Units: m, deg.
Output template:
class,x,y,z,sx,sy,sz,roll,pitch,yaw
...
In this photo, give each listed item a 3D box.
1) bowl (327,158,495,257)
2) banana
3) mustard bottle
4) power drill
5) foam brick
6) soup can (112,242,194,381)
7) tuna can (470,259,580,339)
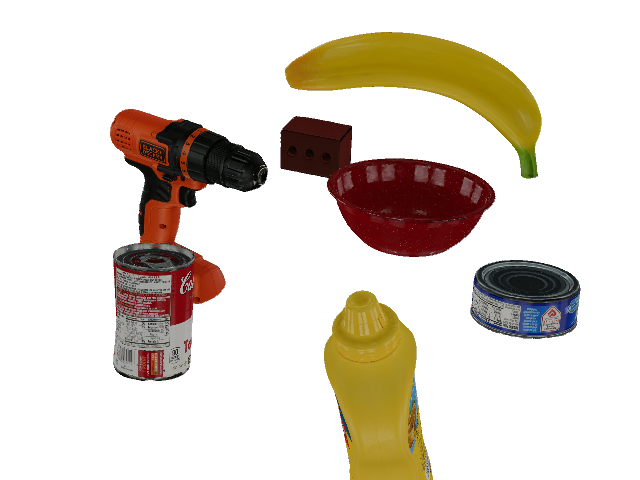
class,x,y,z,sx,sy,sz,roll,pitch,yaw
bowl,0.086,-0.027,1.033,0.162,0.055,0.162,2,24,-1
banana,0.077,-0.106,0.736,0.197,0.069,0.037,20,-1,-11
mustard bottle,0.038,0.106,0.690,0.058,0.191,0.096,-5,41,6
power drill,-0.135,-0.032,1.098,0.185,0.188,0.057,22,33,28
foam brick,-0.005,-0.114,1.301,0.078,0.053,0.051,11,31,17
soup can,-0.142,0.060,0.905,0.068,0.102,0.068,4,17,-1
tuna can,0.165,0.046,0.859,0.086,0.034,0.086,1,21,-1
